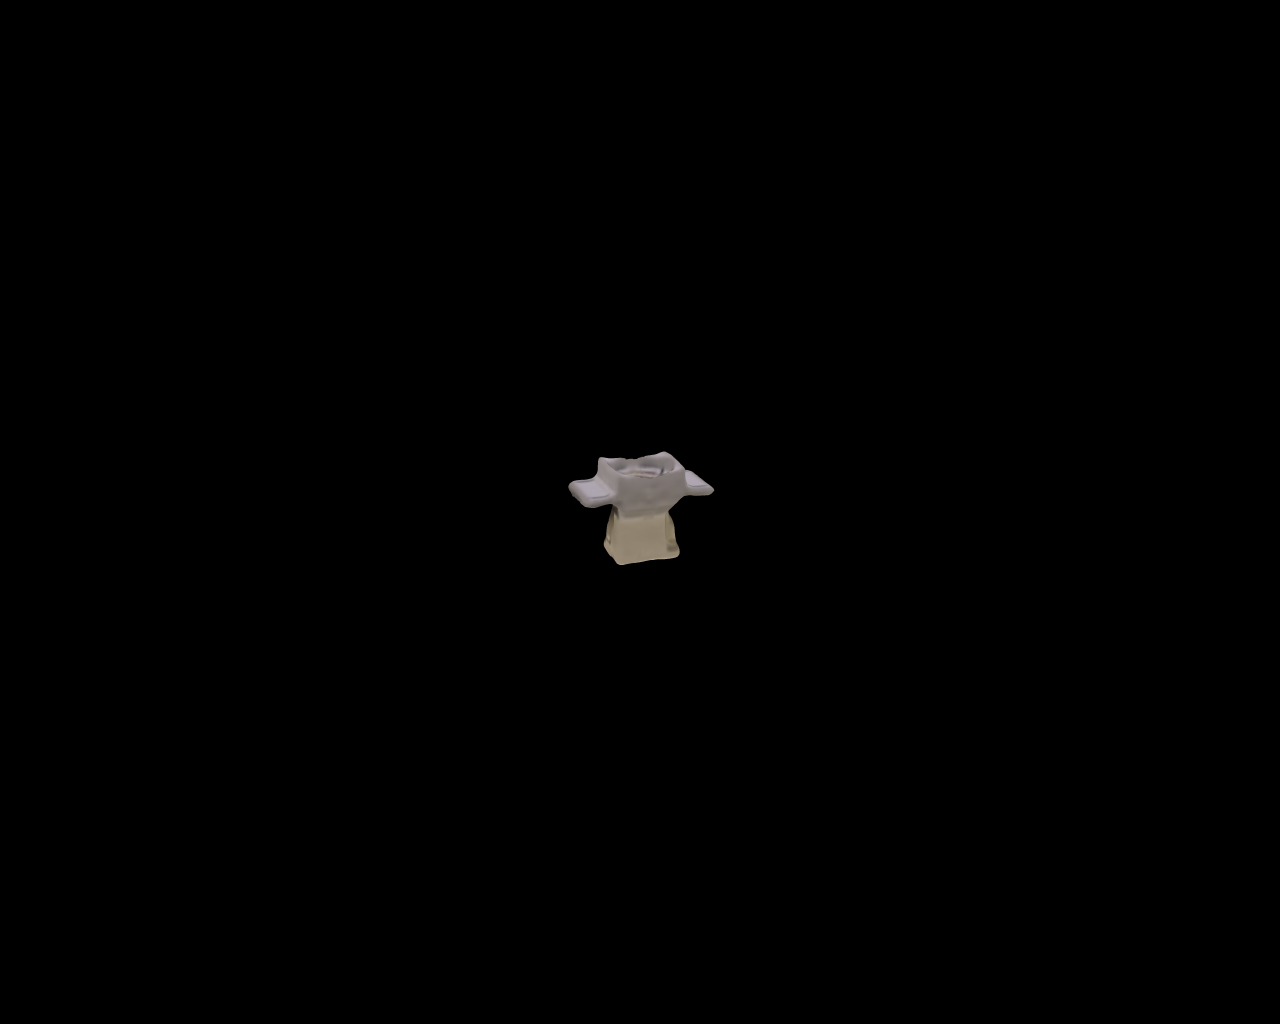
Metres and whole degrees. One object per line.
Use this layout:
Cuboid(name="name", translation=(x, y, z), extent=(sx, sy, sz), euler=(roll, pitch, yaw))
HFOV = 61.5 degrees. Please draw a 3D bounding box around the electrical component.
Cuboid(name="electrical component", translation=(0.001, -0.003, 0.650), extent=(0.081, 0.063, 0.042), euler=(-6, 20, -16))
